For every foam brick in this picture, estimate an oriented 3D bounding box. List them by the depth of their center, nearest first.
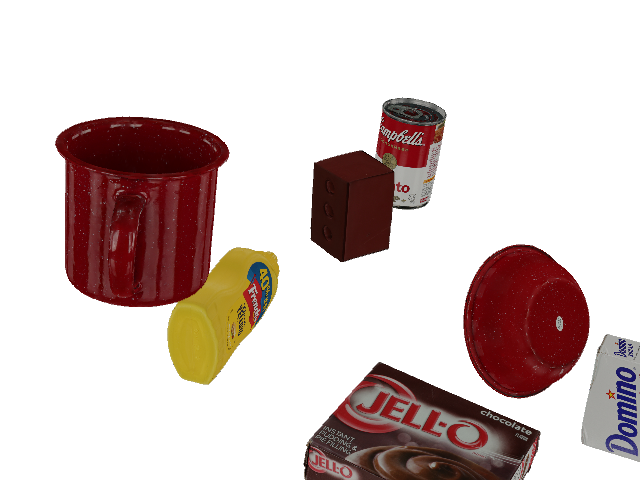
[{"bbox_3d":[0.027,-0.030,0.928,0.051,0.078,0.053,-14,31,-29],"label":"foam brick"}]

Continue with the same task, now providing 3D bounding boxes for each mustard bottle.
[{"bbox_3d":[-0.092,0.062,1.121,0.058,0.096,0.191,10,30,19],"label":"mustard bottle"}]

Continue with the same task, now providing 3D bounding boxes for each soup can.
[{"bbox_3d":[0.092,-0.093,1.141,0.068,0.102,0.068,6,29,-4],"label":"soup can"}]

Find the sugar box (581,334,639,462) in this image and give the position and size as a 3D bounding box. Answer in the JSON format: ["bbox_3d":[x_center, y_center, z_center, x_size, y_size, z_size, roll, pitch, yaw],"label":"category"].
[{"bbox_3d":[0.307,0.146,0.867,0.176,0.093,0.048,13,25,20],"label":"sugar box"}]

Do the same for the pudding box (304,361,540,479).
[{"bbox_3d":[0.060,0.127,0.629,0.114,0.039,0.089,23,37,21],"label":"pudding box"}]

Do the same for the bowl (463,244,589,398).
[{"bbox_3d":[0.225,0.084,1.098,0.161,0.162,0.055,0,-1,-34],"label":"bowl"}]

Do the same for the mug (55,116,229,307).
[{"bbox_3d":[-0.099,-0.011,0.583,0.093,0.081,0.117,4,24,-6],"label":"mug"}]
